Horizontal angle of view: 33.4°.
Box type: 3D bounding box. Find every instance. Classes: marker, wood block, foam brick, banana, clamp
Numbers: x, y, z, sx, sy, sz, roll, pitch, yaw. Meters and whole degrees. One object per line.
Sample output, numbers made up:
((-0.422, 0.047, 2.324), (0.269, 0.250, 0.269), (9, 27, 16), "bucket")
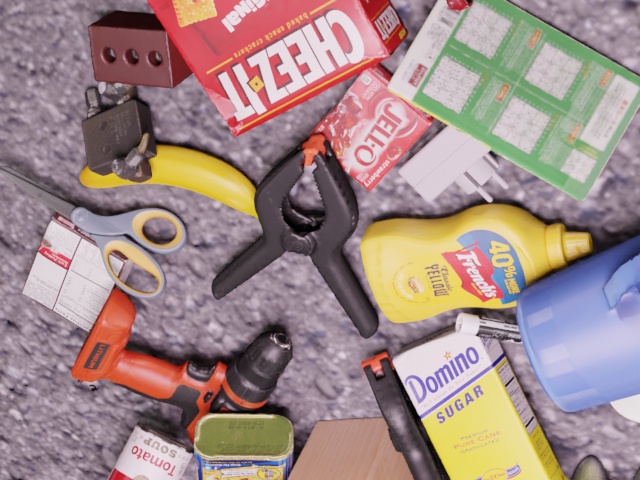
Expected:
((0.179, 0.083, 0.941), (0.121, 0.020, 0.020), (10, 122, -11), "marker")
((0.017, 0.264, 1.007), (0.091, 0.205, 0.090), (-7, 114, 22), "wood block")
((-0.154, -0.168, 0.936), (0.078, 0.051, 0.053), (7, 118, 17), "foam brick")
((-0.137, -0.057, 0.996), (0.198, 0.037, 0.070), (16, 120, 12), "banana")
((0.087, 0.190, 1.002), (0.039, 0.120, 0.171), (-29, 103, 0), "clamp")
((-0.006, 0.001, 0.964), (0.164, 0.036, 0.210), (19, 130, 3), "clamp")

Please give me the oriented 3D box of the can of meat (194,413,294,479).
((-0.075, 0.216, 1.054), (0.102, 0.057, 0.084), (1, 136, -2), "can of meat")

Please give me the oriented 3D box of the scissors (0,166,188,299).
((-0.211, -0.030, 1.032), (0.096, 0.016, 0.202), (-43, 84, -7), "scissors")

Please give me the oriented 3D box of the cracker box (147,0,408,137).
((-0.055, -0.213, 0.865), (0.164, 0.072, 0.213), (-24, 107, 29), "cracker box")

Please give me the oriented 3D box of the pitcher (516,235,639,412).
((0.276, 0.042, 0.816), (0.243, 0.145, 0.149), (-24, 106, 21), "pitcher")

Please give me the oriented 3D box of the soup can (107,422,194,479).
((-0.179, 0.244, 1.078), (0.068, 0.068, 0.102), (26, 80, 6), "soup can")

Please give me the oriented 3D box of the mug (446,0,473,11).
((0.092, -0.229, 0.796), (0.093, 0.081, 0.117), (-15, 110, 26), "mug")

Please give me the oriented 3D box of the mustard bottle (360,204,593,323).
((0.138, 0.017, 0.921), (0.192, 0.058, 0.096), (-10, 119, 24), "mustard bottle")

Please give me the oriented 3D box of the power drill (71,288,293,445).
((-0.138, 0.122, 1.056), (0.187, 0.057, 0.185), (28, 127, -10), "power drill")

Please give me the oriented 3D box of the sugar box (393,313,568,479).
((0.146, 0.166, 0.980), (0.093, 0.048, 0.176), (-28, 91, 29), "sugar box")

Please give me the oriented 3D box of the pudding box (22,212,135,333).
((-0.243, 0.030, 1.080), (0.090, 0.039, 0.114), (30, 125, 0), "pudding box")

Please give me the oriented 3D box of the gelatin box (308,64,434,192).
((0.045, -0.097, 0.912), (0.073, 0.030, 0.089), (41, 122, -4), "gelatin box")
